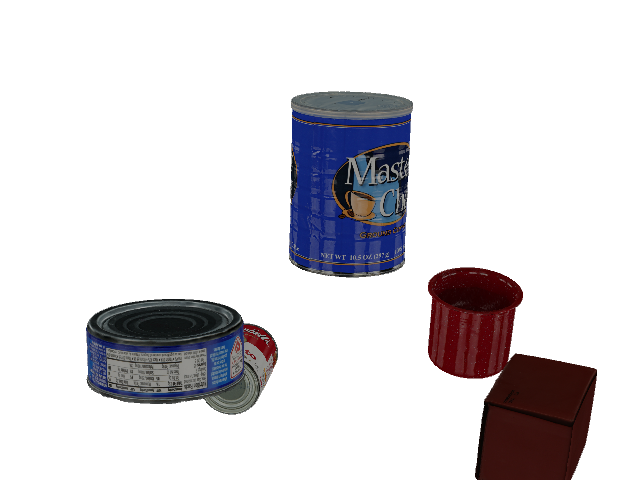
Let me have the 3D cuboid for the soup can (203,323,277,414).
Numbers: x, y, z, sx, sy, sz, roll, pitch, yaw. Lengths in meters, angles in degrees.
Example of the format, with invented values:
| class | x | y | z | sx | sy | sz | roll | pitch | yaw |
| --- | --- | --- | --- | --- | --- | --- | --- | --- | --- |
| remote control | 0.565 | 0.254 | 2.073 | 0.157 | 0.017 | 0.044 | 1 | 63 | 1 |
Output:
| class | x | y | z | sx | sy | sz | roll | pitch | yaw |
| --- | --- | --- | --- | --- | --- | --- | --- | --- | --- |
| soup can | -0.089 | 0.140 | 1.166 | 0.068 | 0.068 | 0.102 | 0 | 15 | 9 |

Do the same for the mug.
| class | x | y | z | sx | sy | sz | roll | pitch | yaw |
| --- | --- | --- | --- | --- | --- | --- | --- | --- | --- |
| mug | 0.148 | 0.078 | 1.073 | 0.093 | 0.081 | 0.117 | -3 | 27 | -10 |

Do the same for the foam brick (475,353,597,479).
| class | x | y | z | sx | sy | sz | roll | pitch | yaw |
| --- | --- | --- | --- | --- | --- | --- | --- | --- | --- |
| foam brick | 0.128 | 0.108 | 0.630 | 0.053 | 0.051 | 0.078 | 11 | 20 | 22 |

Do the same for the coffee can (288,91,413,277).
| class | x | y | z | sx | sy | sz | roll | pitch | yaw |
| --- | --- | --- | --- | --- | --- | --- | --- | --- | --- |
| coffee can | 0.025 | -0.051 | 0.915 | 0.103 | 0.140 | 0.103 | 1 | 17 | -1 |

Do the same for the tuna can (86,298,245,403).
| class | x | y | z | sx | sy | sz | roll | pitch | yaw |
| --- | --- | --- | --- | --- | --- | --- | --- | --- | --- |
| tuna can | -0.084 | 0.058 | 0.578 | 0.086 | 0.034 | 0.086 | 0 | 12 | 0 |
